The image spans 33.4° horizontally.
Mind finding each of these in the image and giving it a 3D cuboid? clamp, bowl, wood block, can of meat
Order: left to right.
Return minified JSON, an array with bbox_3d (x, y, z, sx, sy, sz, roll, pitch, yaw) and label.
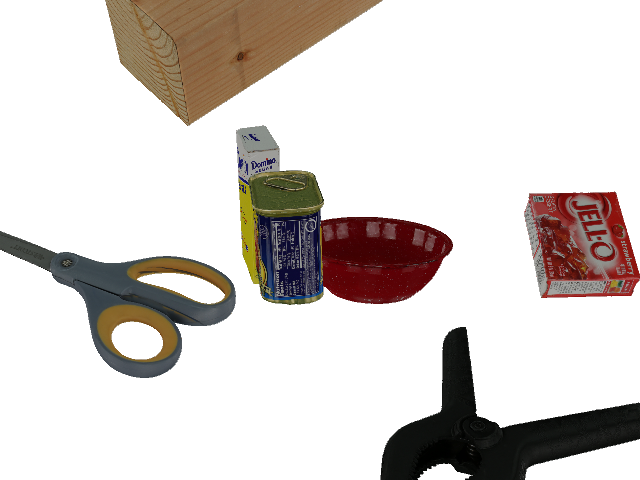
[{"bbox_3d":[-0.047,-0.189,0.792,0.205,0.090,0.091,-36,-28,-21],"label":"wood block"},{"bbox_3d":[-0.028,-0.003,0.886,0.057,0.084,0.102,-4,21,-5],"label":"can of meat"},{"bbox_3d":[0.054,0.024,1.093,0.162,0.055,0.162,1,17,-1],"label":"bowl"},{"bbox_3d":[0.101,0.133,0.726,0.209,0.036,0.165,-27,38,-35],"label":"clamp"}]

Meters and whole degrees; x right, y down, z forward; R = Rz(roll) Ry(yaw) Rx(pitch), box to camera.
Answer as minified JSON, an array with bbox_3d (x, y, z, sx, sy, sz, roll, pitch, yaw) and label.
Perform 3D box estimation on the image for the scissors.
[{"bbox_3d":[-0.152,0.032,0.640,0.202,0.016,0.096,8,45,10],"label":"scissors"}]

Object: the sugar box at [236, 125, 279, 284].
[{"bbox_3d":[-0.076,-0.045,1.324,0.048,0.176,0.093,-9,25,-11],"label":"sugar box"}]

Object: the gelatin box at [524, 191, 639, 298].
[{"bbox_3d":[0.206,0.002,0.849,0.073,0.089,0.030,-1,-37,-2],"label":"gelatin box"}]
